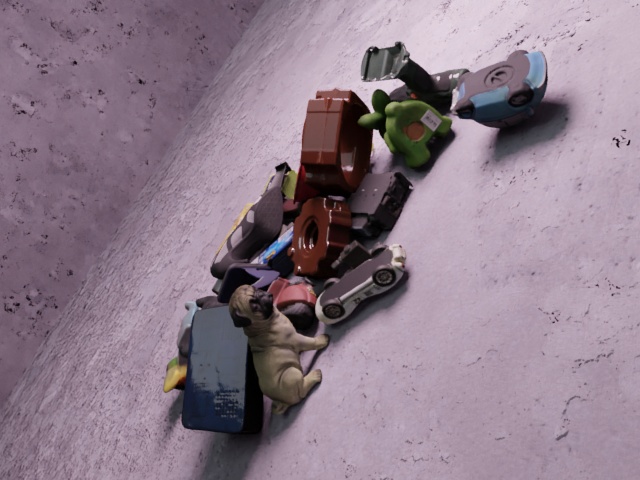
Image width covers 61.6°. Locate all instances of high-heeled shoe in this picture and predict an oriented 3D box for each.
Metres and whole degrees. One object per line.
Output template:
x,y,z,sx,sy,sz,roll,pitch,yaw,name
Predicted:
-0.175,-0.016,1.278,0.145,0.086,0.249,-12,45,48,high-heeled shoe

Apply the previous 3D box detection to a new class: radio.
-0.175,0.238,0.994,0.131,0.073,0.229,-7,66,19,radio

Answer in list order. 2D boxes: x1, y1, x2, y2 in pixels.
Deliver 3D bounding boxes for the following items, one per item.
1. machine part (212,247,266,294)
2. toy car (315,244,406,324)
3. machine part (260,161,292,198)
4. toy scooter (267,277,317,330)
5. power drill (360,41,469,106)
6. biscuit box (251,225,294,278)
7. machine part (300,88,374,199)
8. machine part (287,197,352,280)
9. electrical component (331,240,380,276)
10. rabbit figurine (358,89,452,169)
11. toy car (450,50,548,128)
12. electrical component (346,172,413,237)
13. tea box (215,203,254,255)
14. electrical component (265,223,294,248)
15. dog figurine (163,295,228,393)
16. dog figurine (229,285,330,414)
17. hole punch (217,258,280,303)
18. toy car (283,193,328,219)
-0.192,0.069,1.319,0.079,0.079,0.243,3,60,57,machine part
0.071,0.078,0.948,0.202,0.056,0.073,-36,26,24,toy car
-0.111,-0.134,1.366,0.084,0.039,0.139,-16,47,47,machine part
-0.064,0.122,1.079,0.184,0.075,0.135,-29,33,43,toy scooter
0.178,-0.324,1.104,0.232,0.207,0.086,10,83,47,power drill
-0.102,0.053,1.221,0.202,0.062,0.059,-40,30,21,biscuit box
0.037,-0.196,1.117,0.087,0.201,0.201,6,86,22,machine part
-0.002,-0.003,1.083,0.179,0.056,0.179,-31,53,53,machine part
0.070,0.031,0.992,0.094,0.063,0.021,-43,29,15,electrical component
0.156,-0.224,1.093,0.121,0.159,0.170,-62,13,3,rabbit figurine
0.308,-0.237,0.903,0.162,0.102,0.109,-15,47,34,toy car
0.106,-0.068,1.059,0.115,0.058,0.134,2,58,59,electrical component
-0.192,-0.011,1.422,0.098,0.068,0.169,8,63,58,tea box
-0.083,0.000,1.274,0.102,0.045,0.078,-41,39,21,electrical component
-0.269,0.248,1.208,0.192,0.108,0.219,-18,48,42,dog figurine
-0.098,0.188,0.929,0.121,0.190,0.172,-26,39,40,dog figurine
-0.143,0.115,1.146,0.092,0.116,0.142,46,125,41,hole punch
-0.058,-0.076,1.314,0.202,0.053,0.089,-12,40,47,toy car
